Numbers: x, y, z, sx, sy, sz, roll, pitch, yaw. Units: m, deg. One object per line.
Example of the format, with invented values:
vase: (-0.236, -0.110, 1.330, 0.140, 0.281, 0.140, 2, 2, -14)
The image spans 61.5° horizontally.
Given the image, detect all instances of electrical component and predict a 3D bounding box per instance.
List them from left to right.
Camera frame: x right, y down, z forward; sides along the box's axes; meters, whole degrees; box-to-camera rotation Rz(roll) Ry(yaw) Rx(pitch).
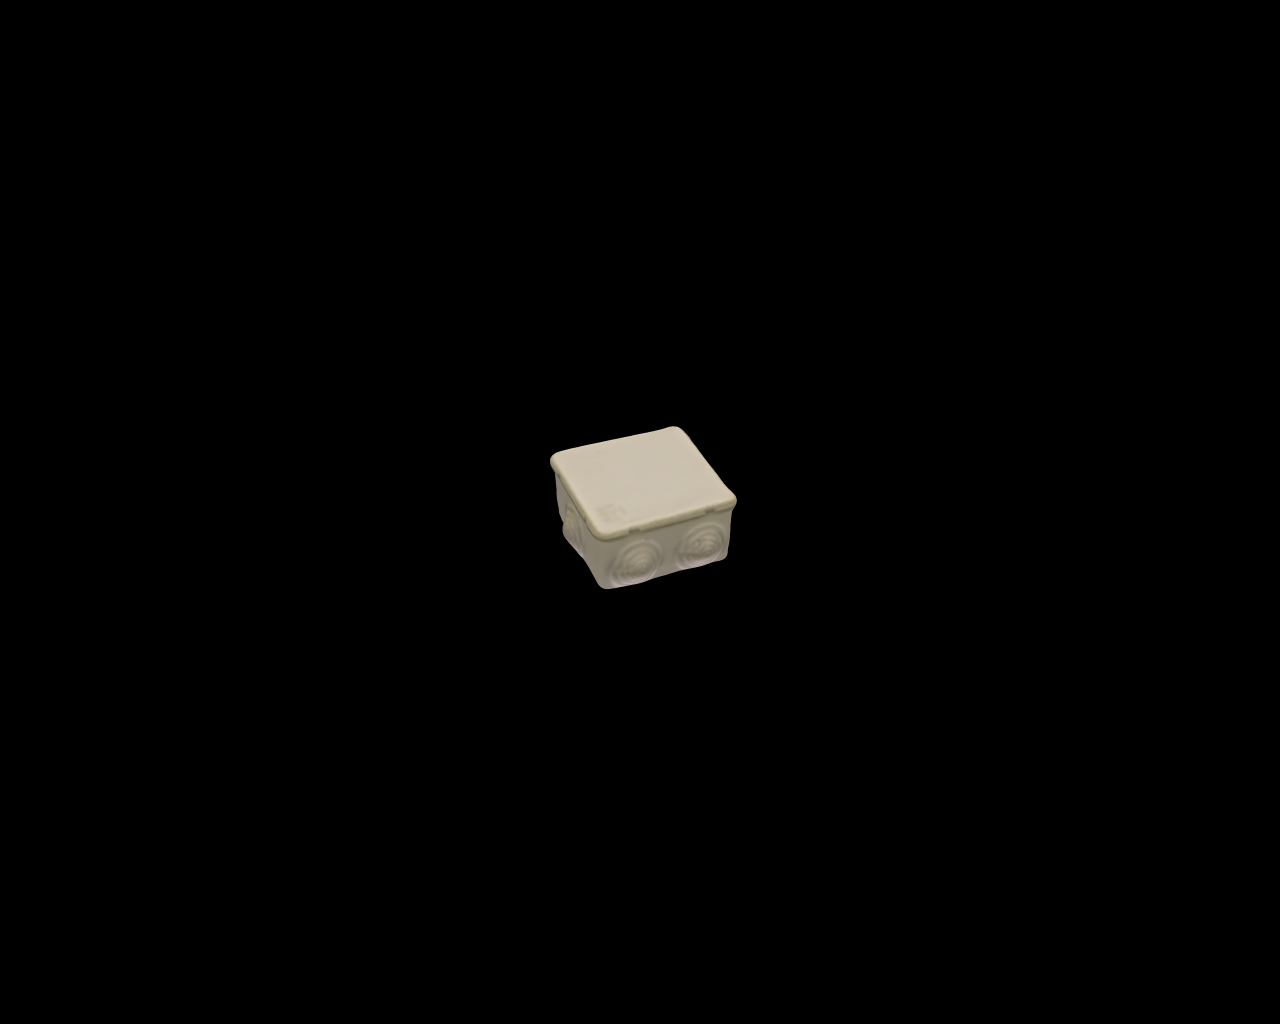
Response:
electrical component: (0.001, -0.003, 0.650, 0.100, 0.048, 0.100, -14, 40, -17)
